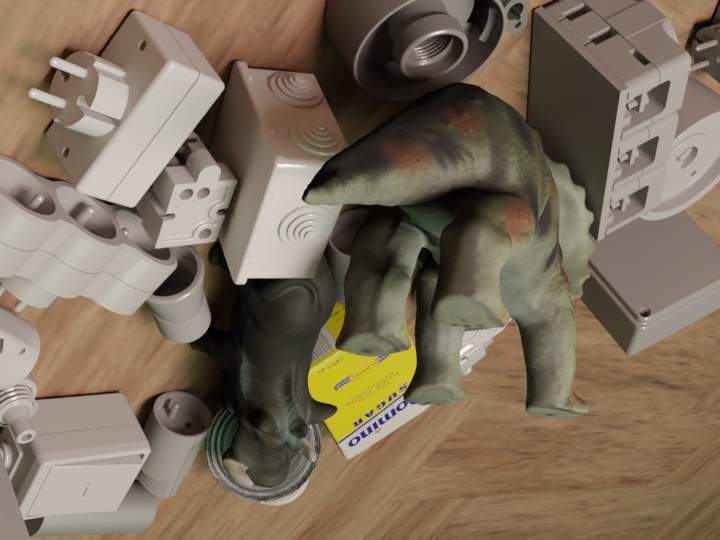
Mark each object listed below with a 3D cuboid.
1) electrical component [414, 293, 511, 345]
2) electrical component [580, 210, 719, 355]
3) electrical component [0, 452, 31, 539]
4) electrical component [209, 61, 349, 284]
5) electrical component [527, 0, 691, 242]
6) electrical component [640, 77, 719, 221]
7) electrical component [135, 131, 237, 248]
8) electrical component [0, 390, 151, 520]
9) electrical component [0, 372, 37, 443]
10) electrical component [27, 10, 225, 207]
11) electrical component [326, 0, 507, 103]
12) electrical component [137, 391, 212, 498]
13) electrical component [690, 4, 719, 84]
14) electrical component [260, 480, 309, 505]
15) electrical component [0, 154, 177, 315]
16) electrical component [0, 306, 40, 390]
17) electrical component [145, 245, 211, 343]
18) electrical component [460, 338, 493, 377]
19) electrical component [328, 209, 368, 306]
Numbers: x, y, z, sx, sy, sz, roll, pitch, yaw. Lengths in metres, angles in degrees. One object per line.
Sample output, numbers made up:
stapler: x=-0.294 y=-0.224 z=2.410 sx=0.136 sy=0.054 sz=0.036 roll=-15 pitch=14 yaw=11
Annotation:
electrical component: x=0.087 y=0.018 z=0.846 sx=0.080 sy=0.051 sz=0.080 roll=-24 pitch=146 yaw=-18
electrical component: x=0.243 y=0.000 z=0.916 sx=0.109 sy=0.108 sz=0.056 roll=-25 pitch=149 yaw=-17
electrical component: x=-0.239 y=0.133 z=0.622 sx=0.063 sy=0.121 sz=0.078 roll=-7 pitch=138 yaw=-33
electrical component: x=-0.046 y=-0.052 z=0.588 sx=0.048 sy=0.099 sz=0.099 roll=0 pitch=134 yaw=-26
electrical component: x=0.165 y=-0.106 z=0.723 sx=0.062 sy=0.089 sz=0.150 roll=-28 pitch=147 yaw=-13
electrical component: x=0.236 y=-0.098 z=0.828 sx=0.108 sy=0.060 sz=0.108 roll=-24 pitch=146 yaw=-18
electrical component: x=-0.100 y=-0.048 z=0.581 sx=0.048 sy=0.055 sz=0.066 roll=-8 pitch=138 yaw=-37
electrical component: x=-0.196 y=0.125 z=0.709 sx=0.096 sy=0.061 sz=0.061 roll=0 pitch=133 yaw=-43
electrical component: x=-0.207 y=0.075 z=0.634 sx=0.035 sy=0.061 sz=0.035 roll=-25 pitch=146 yaw=-18
electrical component: x=-0.125 y=-0.082 z=0.522 sx=0.083 sy=0.047 sz=0.076 roll=-49 pitch=145 yaw=19
electrical component: x=0.031 y=-0.143 z=0.598 sx=0.099 sy=0.064 sz=0.099 roll=-17 pitch=153 yaw=-9
electrical component: x=-0.141 y=0.131 z=0.785 sx=0.043 sy=0.043 sz=0.081 roll=-6 pitch=137 yaw=-39
electrical component: x=0.271 y=-0.164 z=0.787 sx=0.077 sy=0.047 sz=0.065 roll=-21 pitch=145 yaw=-22
electrical component: x=-0.072 y=0.155 z=0.868 sx=0.078 sy=0.058 sz=0.057 roll=-31 pitch=145 yaw=-7
electrical component: x=-0.169 y=-0.005 z=0.575 sx=0.074 sy=0.052 sz=0.138 roll=-45 pitch=147 yaw=14
electrical component: x=-0.231 y=0.045 z=0.590 sx=0.079 sy=0.043 sz=0.077 roll=-38 pitch=148 yaw=4
electrical component: x=-0.114 y=0.017 z=0.667 sx=0.044 sy=0.044 sz=0.065 roll=-27 pitch=151 yaw=-14
electrical component: x=0.092 y=0.056 z=0.907 sx=0.062 sy=0.048 sz=0.048 roll=-38 pitch=148 yaw=-9
electrical component: x=0.000 y=0.000 z=0.748 sx=0.043 sy=0.043 sz=0.081 roll=-25 pitch=146 yaw=-17
